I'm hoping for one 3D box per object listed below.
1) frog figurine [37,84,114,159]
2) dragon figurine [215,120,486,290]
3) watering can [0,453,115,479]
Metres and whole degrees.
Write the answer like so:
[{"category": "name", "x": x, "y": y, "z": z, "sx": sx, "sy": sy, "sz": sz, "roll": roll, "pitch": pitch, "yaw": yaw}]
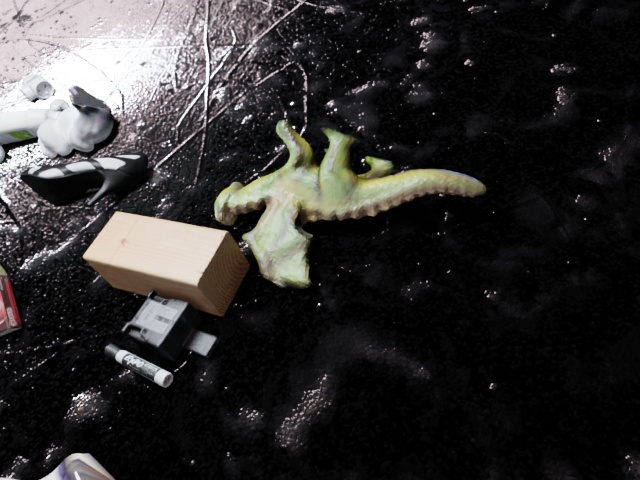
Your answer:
[{"category": "frog figurine", "x": -0.506, "y": -0.225, "z": 1.065, "sx": 0.139, "sy": 0.122, "sz": 0.157, "roll": 48, "pitch": 112, "yaw": 31}, {"category": "dragon figurine", "x": 0.002, "y": -0.038, "z": 0.748, "sx": 0.413, "sy": 0.120, "sz": 0.245, "roll": 20, "pitch": 77, "yaw": 33}, {"category": "watering can", "x": -0.252, "y": 0.361, "z": 0.478, "sx": 0.227, "sy": 0.102, "sz": 0.351, "roll": -37, "pitch": 67, "yaw": -22}]
